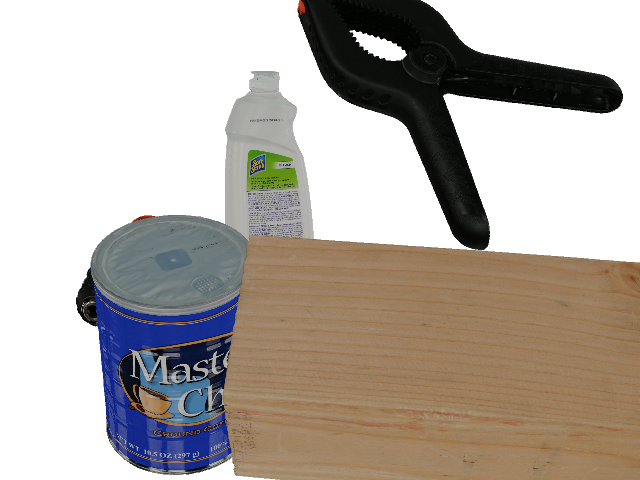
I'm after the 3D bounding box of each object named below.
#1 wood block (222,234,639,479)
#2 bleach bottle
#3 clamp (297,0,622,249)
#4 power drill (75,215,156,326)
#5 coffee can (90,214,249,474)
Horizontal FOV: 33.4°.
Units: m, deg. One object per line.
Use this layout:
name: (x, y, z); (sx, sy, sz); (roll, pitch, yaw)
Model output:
wood block: (0.064, 0.064, 0.511); (0.206, 0.090, 0.090); (4, -36, 4)
bleach bottle: (-0.051, -0.053, 1.134); (0.102, 0.251, 0.068); (-6, 15, -24)
clamp: (0.063, -0.093, 0.658); (0.210, 0.164, 0.036); (32, -34, 12)
power drill: (-0.101, 0.034, 0.912); (0.187, 0.057, 0.184); (10, 22, 3)
coffee can: (-0.095, 0.069, 0.707); (0.103, 0.140, 0.103); (2, 34, -1)
